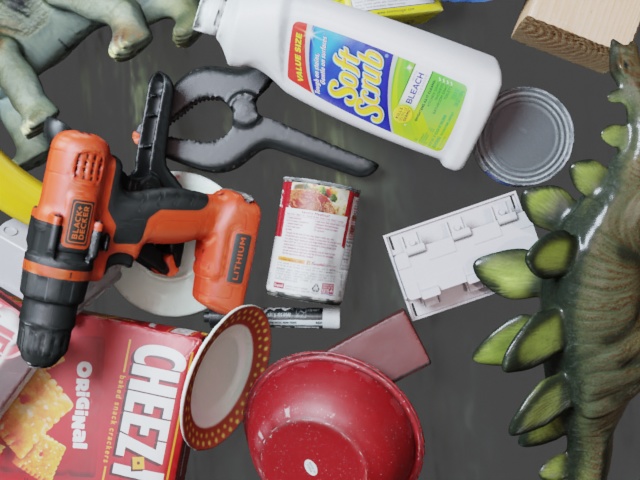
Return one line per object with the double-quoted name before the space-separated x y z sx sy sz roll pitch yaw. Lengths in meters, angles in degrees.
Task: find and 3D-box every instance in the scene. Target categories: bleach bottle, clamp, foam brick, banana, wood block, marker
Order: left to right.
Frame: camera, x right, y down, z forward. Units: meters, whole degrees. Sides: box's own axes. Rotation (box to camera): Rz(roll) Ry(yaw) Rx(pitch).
"banana" -0.253 -0.066 0.843 0.069 0.037 0.197 -25 121 6
"clamp" -0.148 -0.054 0.898 0.120 0.039 0.171 -36 121 -24
"clamp" -0.062 -0.124 0.939 0.210 0.036 0.164 -8 88 0
"marker" -0.042 0.069 0.943 0.121 0.020 0.020 0 89 2
"bleach bottle" 0.017 -0.142 0.883 0.250 0.068 0.103 17 122 -10
"foam brick" 0.050 0.100 0.922 0.078 0.053 0.051 -28 88 0
"wood block" 0.246 -0.259 0.904 0.091 0.090 0.206 21 89 2

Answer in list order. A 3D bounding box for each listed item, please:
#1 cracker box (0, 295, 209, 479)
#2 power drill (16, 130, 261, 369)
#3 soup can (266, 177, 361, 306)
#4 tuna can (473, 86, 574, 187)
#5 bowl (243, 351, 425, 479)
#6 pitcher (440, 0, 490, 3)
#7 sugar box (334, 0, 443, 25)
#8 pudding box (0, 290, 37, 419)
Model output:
"cracker box" -0.216 0.142 0.922 0.213 0.072 0.164 11 89 2
"power drill" -0.145 0.016 0.854 0.187 0.057 0.184 9 97 -39
"soup can" -0.006 0.001 0.919 0.068 0.068 0.102 9 90 2
"tuna can" 0.176 -0.089 0.930 0.086 0.034 0.086 0 89 2
"bowl" 0.003 0.176 0.888 0.162 0.055 0.162 7 113 16
"pitcher" 0.135 -0.325 0.871 0.144 0.149 0.243 11 81 -31
"sugar box" 0.041 -0.273 0.923 0.093 0.048 0.176 -10 86 -20
"pudding box" -0.281 0.097 0.869 0.090 0.039 0.113 35 89 2
